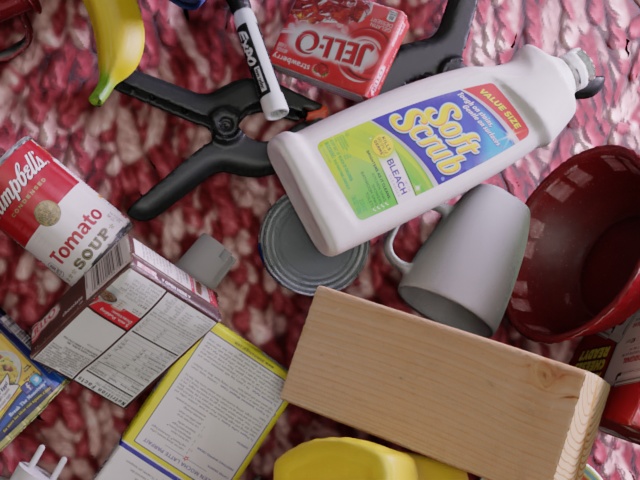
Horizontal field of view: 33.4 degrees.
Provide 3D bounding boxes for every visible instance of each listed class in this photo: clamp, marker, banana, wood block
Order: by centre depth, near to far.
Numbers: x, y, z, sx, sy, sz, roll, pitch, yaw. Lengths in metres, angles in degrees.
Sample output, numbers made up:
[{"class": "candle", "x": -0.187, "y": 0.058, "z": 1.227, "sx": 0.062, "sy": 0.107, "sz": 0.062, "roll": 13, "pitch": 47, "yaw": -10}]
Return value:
[{"class": "wood block", "x": 0.089, "y": 0.109, "z": 0.768, "sx": 0.206, "sy": 0.090, "sz": 0.091, "roll": 16, "pitch": 85, "yaw": 28}, {"class": "banana", "x": -0.181, "y": -0.200, "z": 0.797, "sx": 0.069, "sy": 0.037, "sz": 0.198, "roll": -28, "pitch": 92, "yaw": -48}, {"class": "marker", "x": -0.051, "y": -0.149, "z": 0.824, "sx": 0.020, "sy": 0.020, "sz": 0.121, "roll": -16, "pitch": 71, "yaw": -8}, {"class": "clamp", "x": -0.078, "y": -0.074, "z": 0.824, "sx": 0.171, "sy": 0.039, "sz": 0.120, "roll": -1, "pitch": 85, "yaw": -6}, {"class": "clamp", "x": 0.105, "y": -0.141, "z": 0.854, "sx": 0.210, "sy": 0.036, "sz": 0.164, "roll": -32, "pitch": 94, "yaw": -7}]

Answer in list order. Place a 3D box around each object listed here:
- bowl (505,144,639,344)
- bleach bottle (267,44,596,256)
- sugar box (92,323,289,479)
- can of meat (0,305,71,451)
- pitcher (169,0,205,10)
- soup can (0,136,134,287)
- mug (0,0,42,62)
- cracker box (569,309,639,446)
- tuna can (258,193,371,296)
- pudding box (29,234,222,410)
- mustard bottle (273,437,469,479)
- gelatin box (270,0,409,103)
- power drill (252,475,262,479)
[{"class": "bowl", "x": 0.211, "y": 0.011, "z": 0.814, "sx": 0.055, "sy": 0.162, "sz": 0.162, "roll": 24, "pitch": 85, "yaw": -25}, {"class": "bleach bottle", "x": 0.093, "y": -0.086, "z": 0.804, "sx": 0.250, "sy": 0.068, "sz": 0.102, "roll": -28, "pitch": 94, "yaw": -10}, {"class": "sugar box", "x": -0.100, "y": 0.155, "z": 0.814, "sx": 0.093, "sy": 0.048, "sz": 0.176, "roll": 35, "pitch": 88, "yaw": -6}, {"class": "can of meat", "x": -0.248, "y": 0.108, "z": 0.788, "sx": 0.102, "sy": 0.057, "sz": 0.084, "roll": -44, "pitch": 97, "yaw": -6}, {"class": "pitcher", "x": -0.050, "y": -0.293, "z": 0.787, "sx": 0.149, "sy": 0.145, "sz": 0.242, "roll": 45, "pitch": 80, "yaw": -2}, {"class": "soup can", "x": -0.199, "y": -0.019, "z": 0.793, "sx": 0.102, "sy": 0.068, "sz": 0.068, "roll": 40, "pitch": 84, "yaw": -6}, {"class": "mug", "x": -0.257, "y": -0.184, "z": 0.786, "sx": 0.081, "sy": 0.093, "sz": 0.117, "roll": -25, "pitch": 126, "yaw": -3}, {"class": "cracker box", "x": 0.278, "y": 0.053, "z": 0.810, "sx": 0.072, "sy": 0.164, "sz": 0.213, "roll": 30, "pitch": 84, "yaw": -4}, {"class": "tuna can", "x": -0.005, "y": 0.001, "z": 0.836, "sx": 0.086, "sy": 0.034, "sz": 0.086, "roll": 0, "pitch": 88, "yaw": -8}, {"class": "pudding box", "x": -0.142, "y": 0.062, "z": 0.778, "sx": 0.114, "sy": 0.039, "sz": 0.090, "roll": -41, "pitch": 125, "yaw": 18}, {"class": "mustard bottle", "x": 0.055, "y": 0.182, "z": 0.781, "sx": 0.096, "sy": 0.191, "sz": 0.058, "roll": -12, "pitch": 69, "yaw": 30}, {"class": "gelatin box", "x": 0.015, "y": -0.153, "z": 0.829, "sx": 0.089, "sy": 0.030, "sz": 0.073, "roll": 23, "pitch": 86, "yaw": 18}, {"class": "power drill", "x": -0.003, "y": 0.241, "z": 0.753, "sx": 0.184, "sy": 0.188, "sz": 0.057, "roll": 42, "pitch": 82, "yaw": -4}]
